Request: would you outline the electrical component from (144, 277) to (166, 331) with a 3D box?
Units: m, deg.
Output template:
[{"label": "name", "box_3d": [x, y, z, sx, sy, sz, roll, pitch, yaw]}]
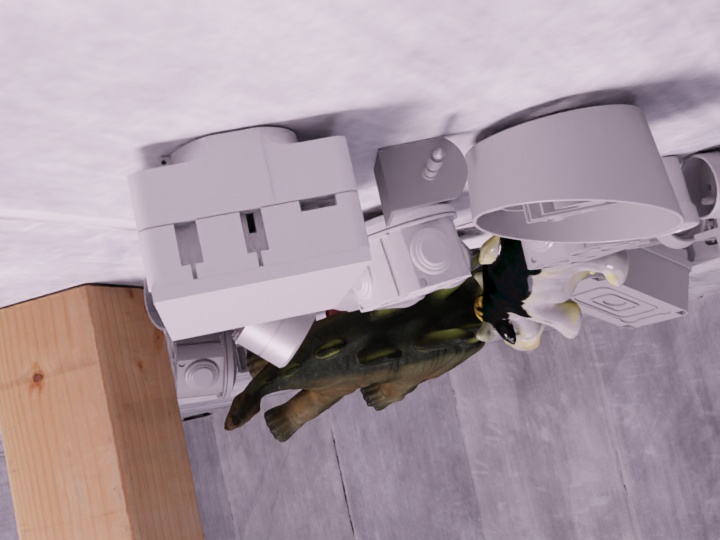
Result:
[{"label": "electrical component", "box_3d": [-0.093, 0.013, 0.695, 0.081, 0.043, 0.043, -6, 170, -40]}]

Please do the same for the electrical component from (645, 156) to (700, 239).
[{"label": "electrical component", "box_3d": [0.197, -0.047, 0.706, 0.040, 0.046, 0.040, -12, 172, -2]}]

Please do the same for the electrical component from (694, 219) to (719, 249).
[{"label": "electrical component", "box_3d": [0.287, -0.047, 0.784, 0.042, 0.063, 0.081, -5, 169, -39]}]

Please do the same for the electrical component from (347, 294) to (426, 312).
[{"label": "electrical component", "box_3d": [0.007, 0.010, 0.825, 0.079, 0.043, 0.077, -14, 172, 12]}]

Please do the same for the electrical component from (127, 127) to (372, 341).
[{"label": "electrical component", "box_3d": [-0.053, -0.013, 0.498, 0.089, 0.061, 0.150, -11, 172, -9]}]

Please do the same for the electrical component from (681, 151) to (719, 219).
[{"label": "electrical component", "box_3d": [0.253, -0.057, 0.733, 0.077, 0.044, 0.079, -10, 172, -16]}]

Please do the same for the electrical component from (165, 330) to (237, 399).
[{"label": "electrical component", "box_3d": [-0.136, 0.071, 0.912, 0.051, 0.080, 0.080, -4, 170, -18]}]

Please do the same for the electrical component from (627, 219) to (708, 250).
[{"label": "electrical component", "box_3d": [0.235, -0.039, 0.833, 0.066, 0.048, 0.055, -10, 179, -20]}]

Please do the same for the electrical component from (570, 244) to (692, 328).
[{"label": "electrical component", "box_3d": [0.221, 0.003, 0.926, 0.113, 0.057, 0.078, 20, 157, -28]}]

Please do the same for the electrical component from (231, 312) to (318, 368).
[{"label": "electrical component", "box_3d": [-0.079, 0.029, 0.788, 0.074, 0.052, 0.138, 31, 175, -7]}]

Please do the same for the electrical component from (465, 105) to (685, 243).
[{"label": "electrical component", "box_3d": [0.102, -0.042, 0.530, 0.099, 0.064, 0.099, -12, 172, -2]}]

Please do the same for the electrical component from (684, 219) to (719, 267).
[{"label": "electrical component", "box_3d": [0.288, -0.026, 0.987, 0.056, 0.050, 0.089, -10, 172, -24]}]

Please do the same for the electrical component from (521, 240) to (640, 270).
[{"label": "electrical component", "box_3d": [0.139, -0.033, 0.698, 0.080, 0.051, 0.080, -12, 172, -2]}]

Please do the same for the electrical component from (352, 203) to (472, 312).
[{"label": "electrical component", "box_3d": [0.028, -0.008, 0.677, 0.080, 0.051, 0.080, -18, 175, -2]}]

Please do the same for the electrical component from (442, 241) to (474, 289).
[{"label": "electrical component", "box_3d": [0.068, -0.006, 0.828, 0.040, 0.040, 0.046, -14, 178, 13]}]

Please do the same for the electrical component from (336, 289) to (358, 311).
[{"label": "electrical component", "box_3d": [0.000, 0.000, 0.746, 0.079, 0.043, 0.077, -14, 172, 7]}]
